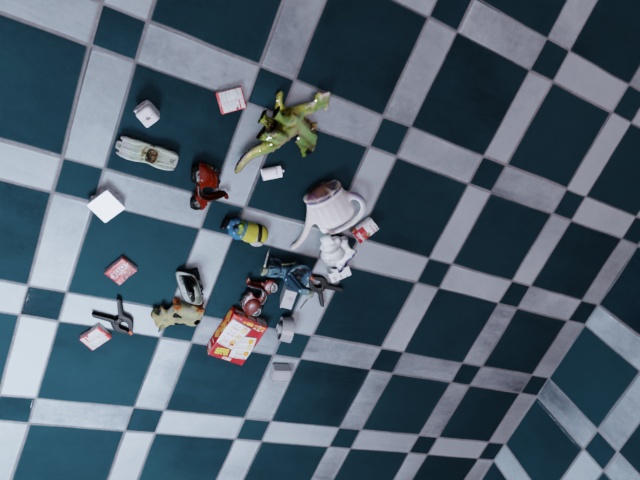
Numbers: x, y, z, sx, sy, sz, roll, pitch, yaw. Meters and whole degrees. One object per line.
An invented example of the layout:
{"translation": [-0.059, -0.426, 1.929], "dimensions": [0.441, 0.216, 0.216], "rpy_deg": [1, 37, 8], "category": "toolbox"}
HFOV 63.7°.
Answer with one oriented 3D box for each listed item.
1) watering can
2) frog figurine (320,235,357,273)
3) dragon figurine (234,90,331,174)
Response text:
{"translation": [0.006, -0.099, 1.973], "dimensions": [0.347, 0.220, 0.106], "rpy_deg": [-26, 34, 5], "category": "watering can"}
{"translation": [0.051, 0.034, 2.045], "dimensions": [0.158, 0.136, 0.125], "rpy_deg": [38, 26, -24], "category": "frog figurine"}
{"translation": [-0.107, -0.364, 1.806], "dimensions": [0.240, 0.406, 0.124], "rpy_deg": [26, 17, -36], "category": "dragon figurine"}
